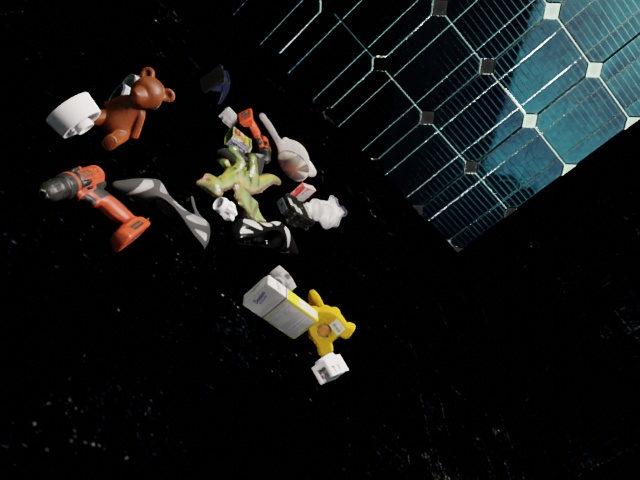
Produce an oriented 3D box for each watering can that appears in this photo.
[{"bbox_3d":[-0.139,-0.374,2.155,0.344,0.103,0.229,42,21,-22],"label":"watering can"}]

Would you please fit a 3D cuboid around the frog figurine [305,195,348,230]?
[{"bbox_3d":[0.006,-0.102,2.027,0.160,0.120,0.139,-16,72,-30],"label":"frog figurine"}]

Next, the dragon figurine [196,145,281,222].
[{"bbox_3d":[-0.228,-0.153,1.635,0.407,0.121,0.247,19,53,-52],"label":"dragon figurine"}]
